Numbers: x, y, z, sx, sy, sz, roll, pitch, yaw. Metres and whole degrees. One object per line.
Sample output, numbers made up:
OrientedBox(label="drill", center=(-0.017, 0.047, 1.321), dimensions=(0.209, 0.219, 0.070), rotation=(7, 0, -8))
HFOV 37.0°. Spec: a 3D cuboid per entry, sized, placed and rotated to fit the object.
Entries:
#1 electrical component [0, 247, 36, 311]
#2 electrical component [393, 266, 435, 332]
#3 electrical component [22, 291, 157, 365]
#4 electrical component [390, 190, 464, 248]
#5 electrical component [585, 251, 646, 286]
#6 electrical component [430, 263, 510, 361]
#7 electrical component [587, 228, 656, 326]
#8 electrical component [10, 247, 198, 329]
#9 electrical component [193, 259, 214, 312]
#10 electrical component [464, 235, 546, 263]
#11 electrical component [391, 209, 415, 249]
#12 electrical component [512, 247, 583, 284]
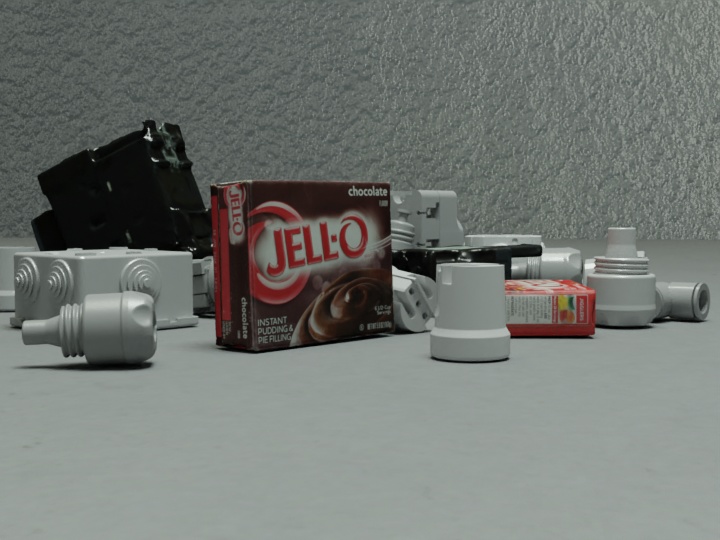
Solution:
OrientedBox(label="electrical component", center=(-0.260, 0.006, 0.804), dimensions=(0.040, 0.046, 0.040), rotation=(0, 3, 0))
OrientedBox(label="electrical component", center=(0.022, 0.018, 0.664), dimensions=(0.040, 0.040, 0.046), rotation=(-3, 9, -41))
OrientedBox(label="electrical component", center=(-0.129, 0.028, 0.513), dimensions=(0.061, 0.035, 0.035), rotation=(-3, 3, -6))
OrientedBox(label="electrical component", center=(0.052, -0.023, 0.917), dimensions=(0.050, 0.089, 0.056), rotation=(3, 4, 43))
OrientedBox(label="electrical component", center=(0.205, 0.007, 0.856), dimensions=(0.046, 0.040, 0.040), rotation=(-5, 2, 18))
OrientedBox(label="electrical component", center=(0.055, 0.020, 0.540), dimensions=(0.040, 0.046, 0.040), rotation=(0, 3, 0))
OrientedBox(label="electrical component", center=(0.166, 0.004, 0.684), dimensions=(0.043, 0.062, 0.043), rotation=(0, 3, 0))
OrientedBox(label="electrical component", center=(-0.164, 0.011, 0.687), dimensions=(0.100, 0.048, 0.100), rotation=(3, 5, 45))
OrientedBox(label="electrical component", center=(-0.100, 0.010, 0.760), dimensions=(0.055, 0.048, 0.066), rotation=(-7, -2, 39))
OrientedBox(label="electrical component", center=(0.128, -0.006, 0.958), dimensions=(0.080, 0.051, 0.080), rotation=(0, 3, 0))
OrientedBox(label="electrical component", center=(0.027, -0.011, 0.873), dimensions=(0.040, 0.078, 0.040), rotation=(13, -3, 1))
OrientedBox(label="electrical component", center=(0.148, 0.004, 0.868), dimensions=(0.062, 0.043, 0.043), rotation=(0, 3, 15))
